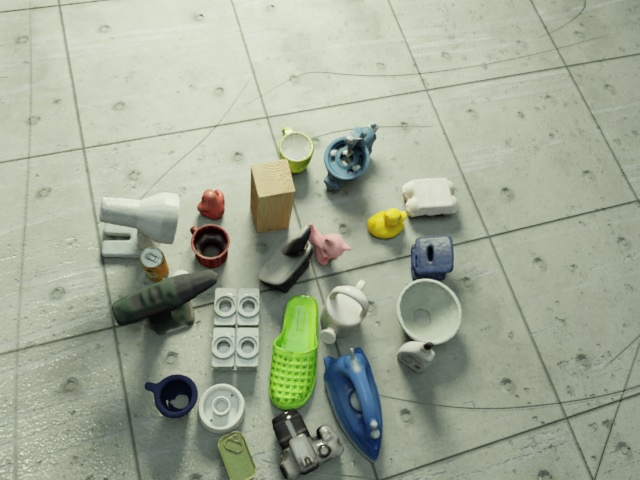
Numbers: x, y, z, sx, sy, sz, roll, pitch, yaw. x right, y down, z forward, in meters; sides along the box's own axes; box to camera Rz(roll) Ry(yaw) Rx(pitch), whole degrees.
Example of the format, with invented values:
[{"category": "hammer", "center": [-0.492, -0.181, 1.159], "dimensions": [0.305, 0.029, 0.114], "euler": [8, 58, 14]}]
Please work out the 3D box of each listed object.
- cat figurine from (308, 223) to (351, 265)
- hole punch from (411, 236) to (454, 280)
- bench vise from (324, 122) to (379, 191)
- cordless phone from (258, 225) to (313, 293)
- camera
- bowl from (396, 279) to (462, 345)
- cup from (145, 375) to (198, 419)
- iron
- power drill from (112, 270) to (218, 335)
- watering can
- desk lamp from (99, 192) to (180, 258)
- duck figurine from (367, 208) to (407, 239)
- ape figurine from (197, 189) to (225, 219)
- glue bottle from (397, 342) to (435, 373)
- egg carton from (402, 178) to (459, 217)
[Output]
[{"category": "cat figurine", "center": [0.013, 0.005, 1.441], "dimensions": [0.127, 0.117, 0.067], "euler": [43, 68, 10]}, {"category": "hole punch", "center": [0.288, 0.046, 1.479], "dimensions": [0.101, 0.091, 0.108], "euler": [5, 67, -6]}, {"category": "bench vise", "center": [0.083, -0.253, 1.505], "dimensions": [0.121, 0.219, 0.207], "euler": [18, 66, 0]}, {"category": "cordless phone", "center": [-0.078, 0.038, 1.377], "dimensions": [0.094, 0.185, 0.148], "euler": [32, 67, 6]}, {"category": "camera", "center": [-0.036, 0.438, 1.261], "dimensions": [0.143, 0.101, 0.136], "euler": [-23, 72, -17]}, {"category": "bowl", "center": [0.263, 0.187, 1.425], "dimensions": [0.167, 0.074, 0.167], "euler": [3, 67, -7]}, {"category": "cup", "center": [-0.325, 0.345, 1.261], "dimensions": [0.117, 0.095, 0.092], "euler": [19, 66, 0]}, {"category": "iron", "center": [0.095, 0.367, 1.288], "dimensions": [0.119, 0.141, 0.258], "euler": [-15, 70, -14]}, {"category": "power drill", "center": [-0.337, 0.142, 1.283], "dimensions": [0.230, 0.208, 0.075], "euler": [-19, 71, -15]}, {"category": "watering can", "center": [0.060, 0.166, 1.339], "dimensions": [0.101, 0.194, 0.173], "euler": [12, 66, -3]}, {"category": "desk lamp", "center": [-0.423, -0.034, 1.342], "dimensions": [0.203, 0.213, 0.118], "euler": [0, 67, -8]}, {"category": "duck figurine", "center": [0.179, -0.052, 1.507], "dimensions": [0.105, 0.086, 0.077], "euler": [-8, 69, -11]}, {"category": "ape figurine", "center": [-0.277, -0.099, 1.457], "dimensions": [0.078, 0.092, 0.076], "euler": [-23, 72, -17]}, {"category": "glue bottle", "center": [0.234, 0.263, 1.335], "dimensions": [0.078, 0.173, 0.037], "euler": [37, 67, 8]}, {"category": "egg carton", "center": [0.299, -0.114, 1.560], "dimensions": [0.150, 0.069, 0.107], "euler": [-5, 68, -10]}]
